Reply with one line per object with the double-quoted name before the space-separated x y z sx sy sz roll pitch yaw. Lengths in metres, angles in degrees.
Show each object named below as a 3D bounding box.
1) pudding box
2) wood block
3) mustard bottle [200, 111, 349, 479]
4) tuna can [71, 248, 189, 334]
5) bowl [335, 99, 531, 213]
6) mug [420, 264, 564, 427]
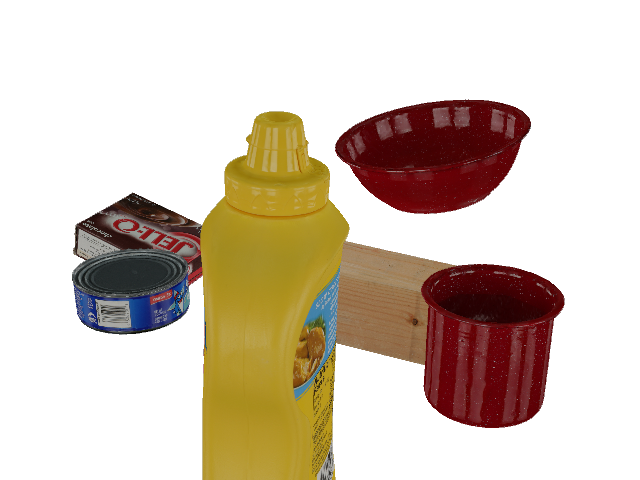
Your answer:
"pudding box" -0.162 0.004 1.009 0.114 0.039 0.089 23 30 19
"wood block" 0.066 0.067 1.182 0.206 0.091 0.090 13 23 18
"mustard bottle" -0.020 0.041 0.442 0.058 0.192 0.096 8 25 11
"tuna can" -0.141 0.037 0.798 0.086 0.034 0.086 -2 22 0
"bowl" 0.096 -0.066 0.889 0.162 0.055 0.162 -9 24 4
"mug" 0.112 0.066 0.724 0.093 0.081 0.117 1 23 0
